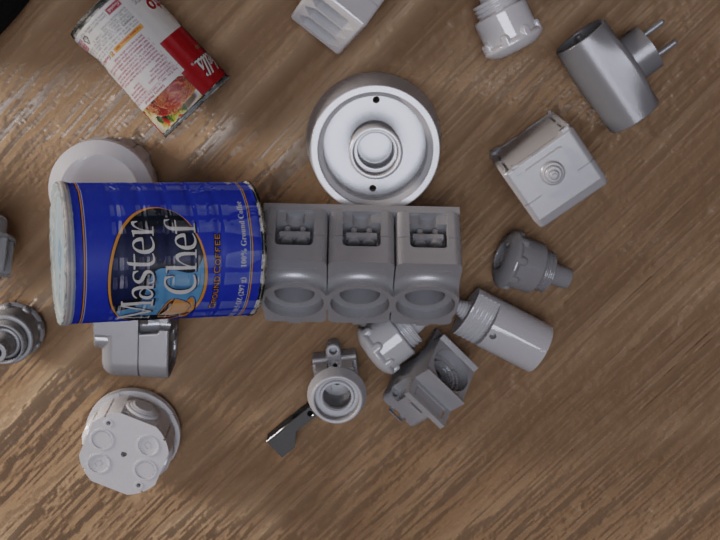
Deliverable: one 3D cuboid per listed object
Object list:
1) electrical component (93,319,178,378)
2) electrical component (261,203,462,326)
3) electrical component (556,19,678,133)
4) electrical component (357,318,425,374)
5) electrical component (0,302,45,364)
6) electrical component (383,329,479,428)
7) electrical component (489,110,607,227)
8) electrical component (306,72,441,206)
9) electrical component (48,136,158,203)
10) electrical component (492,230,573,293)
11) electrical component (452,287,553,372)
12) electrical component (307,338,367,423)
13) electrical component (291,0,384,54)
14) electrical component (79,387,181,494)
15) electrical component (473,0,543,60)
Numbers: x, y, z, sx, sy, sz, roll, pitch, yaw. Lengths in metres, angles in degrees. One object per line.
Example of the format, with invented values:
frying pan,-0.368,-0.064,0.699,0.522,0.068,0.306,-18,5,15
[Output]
electrical component,-0.180,0.036,0.869,0.059,0.053,0.095,4,106,-2
electrical component,0.000,0.000,0.836,0.150,0.061,0.089,1,147,-1
electrical component,0.204,-0.159,0.824,0.079,0.044,0.077,-36,104,9
electrical component,0.032,0.052,0.883,0.062,0.048,0.048,-37,103,3
electrical component,-0.285,0.056,0.869,0.048,0.062,0.048,0,106,-1
electrical component,0.056,0.093,0.880,0.042,0.081,0.064,44,130,-11
electrical component,0.145,-0.074,0.820,0.062,0.096,0.061,-35,104,9
electrical component,0.011,-0.095,0.831,0.108,0.060,0.108,0,106,-1
electrical component,-0.198,-0.065,0.841,0.080,0.051,0.080,0,106,-1
electrical component,0.141,-0.002,0.869,0.062,0.048,0.048,18,105,-13
electrical component,0.113,0.046,0.882,0.081,0.043,0.043,27,104,-8
electrical component,-0.019,0.097,0.888,0.048,0.055,0.066,-7,106,1
electrical component,-0.005,-0.212,0.799,0.047,0.066,0.076,37,73,-10
electrical component,-0.193,0.143,0.902,0.080,0.051,0.080,0,106,-1
electrical component,0.106,-0.194,0.813,0.048,0.048,0.062,-26,98,7
